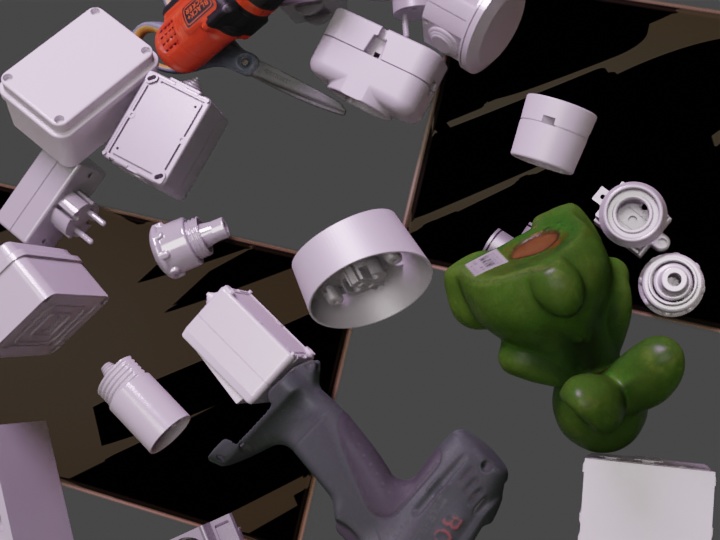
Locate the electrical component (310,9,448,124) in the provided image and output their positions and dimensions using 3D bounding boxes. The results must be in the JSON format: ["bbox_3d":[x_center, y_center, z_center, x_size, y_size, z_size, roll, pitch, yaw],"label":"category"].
[{"bbox_3d":[0.013,-0.157,0.850,0.095,0.054,0.059,28,92,15],"label":"electrical component"}]

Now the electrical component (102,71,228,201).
[{"bbox_3d":[-0.155,-0.114,0.888,0.062,0.061,0.096,28,85,15],"label":"electrical component"}]

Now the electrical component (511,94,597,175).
[{"bbox_3d":[0.145,-0.102,0.813,0.055,0.055,0.047,20,94,15],"label":"electrical component"}]

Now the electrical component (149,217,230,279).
[{"bbox_3d":[-0.138,-0.024,0.882,0.062,0.048,0.048,-22,80,5],"label":"electrical component"}]

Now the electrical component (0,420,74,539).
[{"bbox_3d":[-0.288,0.205,0.875,0.062,0.089,0.150,-18,81,12],"label":"electrical component"}]

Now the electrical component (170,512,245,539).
[{"bbox_3d":[-0.107,0.260,0.839,0.079,0.063,0.121,-26,80,10],"label":"electrical component"}]

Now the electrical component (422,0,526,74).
[{"bbox_3d":[0.088,-0.195,0.822,0.051,0.080,0.080,34,94,19],"label":"electrical component"}]

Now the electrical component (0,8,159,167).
[{"bbox_3d":[-0.228,-0.151,0.883,0.078,0.057,0.113,38,65,14],"label":"electrical component"}]

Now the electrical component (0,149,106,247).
[{"bbox_3d":[-0.248,-0.052,0.909,0.076,0.047,0.083,37,95,14],"label":"electrical component"}]

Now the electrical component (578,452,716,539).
[{"bbox_3d":[0.201,0.211,0.767,0.089,0.062,0.150,4,86,14],"label":"electrical component"}]

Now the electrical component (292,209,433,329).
[{"bbox_3d":[0.000,0.000,0.820,0.099,0.099,0.064,-31,72,9],"label":"electrical component"}]

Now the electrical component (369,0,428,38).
[{"bbox_3d":[0.043,-0.223,0.853,0.077,0.043,0.079,-5,84,13],"label":"electrical component"}]

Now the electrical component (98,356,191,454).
[{"bbox_3d":[-0.182,0.106,0.881,0.081,0.043,0.043,43,96,13],"label":"electrical component"}]

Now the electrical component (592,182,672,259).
[{"bbox_3d":[0.201,-0.038,0.792,0.066,0.055,0.048,40,95,14],"label":"electrical component"}]

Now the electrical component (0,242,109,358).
[{"bbox_3d":[-0.268,0.024,0.874,0.078,0.113,0.057,-43,80,7],"label":"electrical component"}]

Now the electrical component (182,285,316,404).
[{"bbox_3d":[-0.095,0.058,0.854,0.096,0.062,0.061,43,96,13],"label":"electrical component"}]

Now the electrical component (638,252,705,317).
[{"bbox_3d":[0.226,0.009,0.778,0.048,0.062,0.048,-1,85,14],"label":"electrical component"}]
